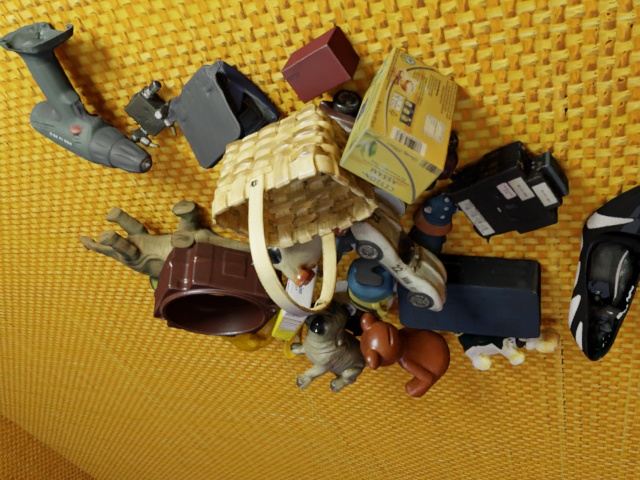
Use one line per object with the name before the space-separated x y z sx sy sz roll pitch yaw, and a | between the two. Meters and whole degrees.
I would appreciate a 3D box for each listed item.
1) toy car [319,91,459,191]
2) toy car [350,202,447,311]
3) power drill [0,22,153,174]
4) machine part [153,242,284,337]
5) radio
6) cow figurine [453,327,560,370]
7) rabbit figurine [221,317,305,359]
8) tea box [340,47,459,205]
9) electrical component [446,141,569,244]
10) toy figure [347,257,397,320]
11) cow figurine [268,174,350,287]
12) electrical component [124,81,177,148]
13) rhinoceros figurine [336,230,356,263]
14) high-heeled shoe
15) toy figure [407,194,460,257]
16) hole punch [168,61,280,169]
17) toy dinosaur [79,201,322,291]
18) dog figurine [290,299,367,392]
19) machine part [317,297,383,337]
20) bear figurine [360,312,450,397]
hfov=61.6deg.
toy car | 0.087 -0.130 0.722 0.202 0.053 0.089 21 143 -2
toy car | 0.120 0.025 0.774 0.201 0.073 0.056 42 134 -21
power drill | -0.357 -0.205 0.786 0.232 0.086 0.207 19 146 28
machine part | -0.180 0.096 0.944 0.201 0.087 0.201 14 147 -22
radio | 0.244 0.091 0.888 0.230 0.073 0.130 1 136 20
cow figurine | 0.325 0.166 0.945 0.167 0.068 0.098 -24 117 40
rabbit figurine | -0.094 0.170 1.094 0.173 0.122 0.162 -27 117 19
tea box | 0.095 -0.135 0.619 0.098 0.170 0.068 29 138 -8
electrical component | 0.256 -0.063 0.718 0.134 0.058 0.114 -21 127 38
toy figure | 0.084 0.070 0.902 0.089 0.082 0.180 26 168 20
cow figurine | -0.018 -0.041 0.791 0.127 0.085 0.195 35 98 5
electrical component | -0.254 -0.184 0.810 0.102 0.045 0.078 -18 128 37
rhinoceros figurine | -0.002 -0.003 0.886 0.190 0.073 0.112 -19 125 38
high-heeled shoe | 0.394 0.049 0.717 0.086 0.145 0.248 10 141 12
toy figure | 0.164 -0.016 0.811 0.058 0.064 0.154 50 147 31
hole punch | -0.133 -0.177 0.751 0.142 0.092 0.115 -30 90 46
toy dinosaur | -0.237 0.025 1.003 0.472 0.105 0.198 3 145 14
dog figurine | 0.041 0.187 1.003 0.172 0.121 0.190 -4 140 -29
machine part | 0.051 0.158 1.073 0.139 0.039 0.084 21 146 -3
bear figurine | 0.141 0.213 0.998 0.196 0.120 0.132 11 141 -26
